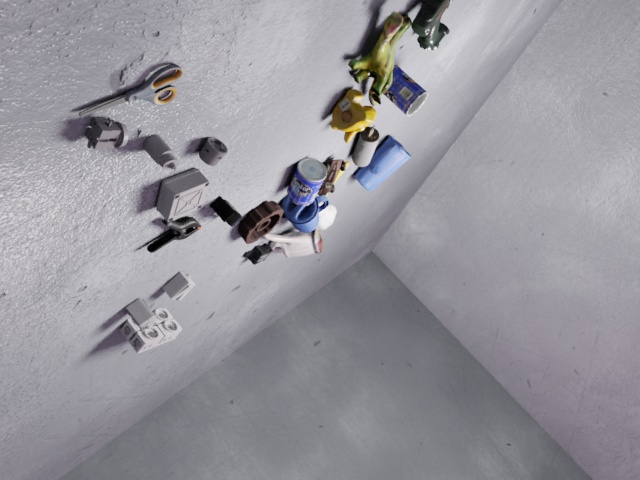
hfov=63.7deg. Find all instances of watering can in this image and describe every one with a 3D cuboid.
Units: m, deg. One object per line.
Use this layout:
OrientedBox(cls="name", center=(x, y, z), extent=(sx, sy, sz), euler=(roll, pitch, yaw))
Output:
OrientedBox(cls="watering can", center=(-0.104, 0.010, 2.146), extent=(0.224, 0.105, 0.344), euler=(-9, 166, 7))

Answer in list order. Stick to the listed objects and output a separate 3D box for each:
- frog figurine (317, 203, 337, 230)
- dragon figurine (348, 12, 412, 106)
OrientedBox(cls="frog figurine", center=(0.007, -0.110, 2.176), extent=(0.138, 0.123, 0.158), euler=(-19, 172, -11))
OrientedBox(cls="dragon figurine", center=(0.201, -0.536, 1.503), extent=(0.242, 0.122, 0.411), euler=(-54, 174, 6))
